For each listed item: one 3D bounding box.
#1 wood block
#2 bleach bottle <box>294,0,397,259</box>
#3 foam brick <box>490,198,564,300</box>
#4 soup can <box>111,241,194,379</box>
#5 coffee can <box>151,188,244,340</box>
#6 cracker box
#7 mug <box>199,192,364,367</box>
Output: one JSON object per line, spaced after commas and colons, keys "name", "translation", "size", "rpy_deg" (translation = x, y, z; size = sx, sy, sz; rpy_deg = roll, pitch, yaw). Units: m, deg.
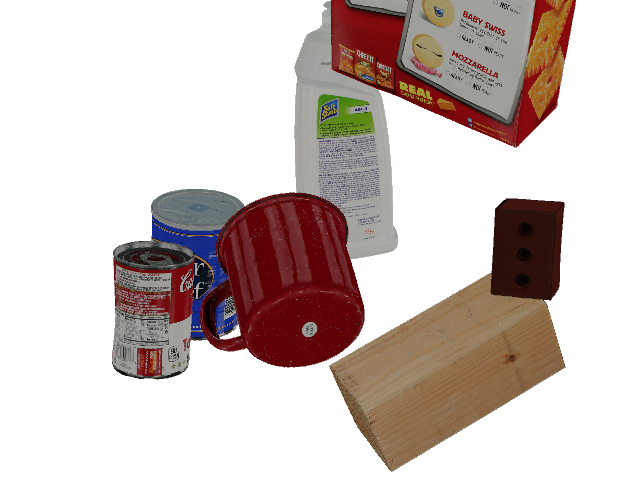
{"name": "wood block", "translation": [0.127, 0.127, 1.066], "size": [0.206, 0.091, 0.090], "rpy_deg": [-29, 31, -9]}
{"name": "bleach bottle", "translation": [0.026, -0.105, 1.029], "size": [0.102, 0.251, 0.068], "rpy_deg": [-9, 30, -15]}
{"name": "foam brick", "translation": [0.176, 0.007, 0.908], "size": [0.053, 0.078, 0.051], "rpy_deg": [5, 15, 20]}
{"name": "soup can", "translation": [-0.143, 0.059, 0.904], "size": [0.068, 0.102, 0.068], "rpy_deg": [4, 16, -1]}
{"name": "coffee can", "translation": [-0.138, 0.026, 1.191], "size": [0.103, 0.140, 0.103], "rpy_deg": [4, 24, -2]}
{"name": "cracker box", "translation": [0.090, -0.190, 0.723], "size": [0.164, 0.214, 0.072], "rpy_deg": [28, 50, 26]}
{"name": "mug", "translation": [-0.029, 0.034, 0.708], "size": [0.117, 0.081, 0.093], "rpy_deg": [-26, -43, 10]}
